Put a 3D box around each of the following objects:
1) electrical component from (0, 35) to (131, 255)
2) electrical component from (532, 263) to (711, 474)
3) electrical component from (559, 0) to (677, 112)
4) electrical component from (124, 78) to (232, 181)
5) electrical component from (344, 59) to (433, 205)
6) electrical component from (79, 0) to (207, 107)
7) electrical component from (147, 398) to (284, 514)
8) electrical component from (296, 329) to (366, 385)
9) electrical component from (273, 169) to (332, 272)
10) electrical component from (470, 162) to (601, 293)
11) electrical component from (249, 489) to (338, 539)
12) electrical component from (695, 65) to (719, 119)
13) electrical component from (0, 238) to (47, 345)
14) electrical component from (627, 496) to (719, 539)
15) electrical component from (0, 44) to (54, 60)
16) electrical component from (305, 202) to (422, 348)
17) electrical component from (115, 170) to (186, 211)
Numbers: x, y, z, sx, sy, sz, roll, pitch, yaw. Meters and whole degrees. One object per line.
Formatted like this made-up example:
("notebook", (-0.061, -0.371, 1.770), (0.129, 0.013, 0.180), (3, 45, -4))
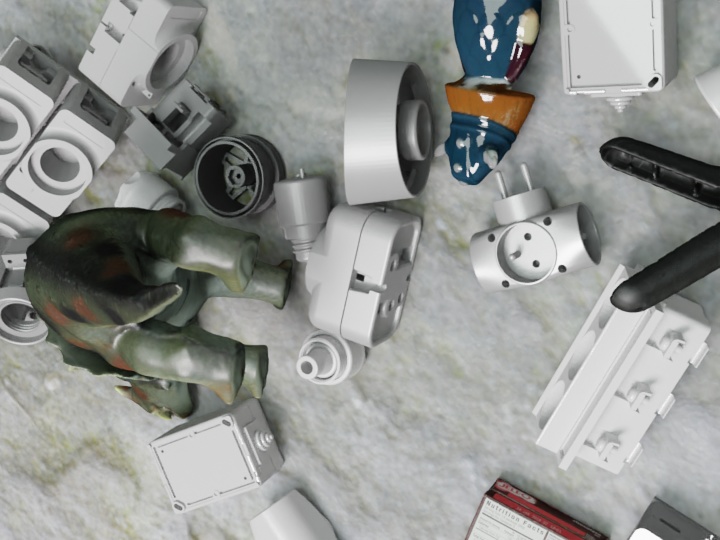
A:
("electrical component", (-0.286, -0.079, 0.866), (0.105, 0.060, 0.186), (35, 118, -21))
("electrical component", (0.169, 0.067, 0.697), (0.063, 0.078, 0.121), (25, 111, -4))
("electrical component", (0.162, -0.147, 0.666), (0.062, 0.061, 0.096), (2, 109, 26))
("electrical component", (-0.134, -0.107, 0.809), (0.064, 0.081, 0.042), (-44, 79, 3))
("electrical component", (0.013, -0.093, 0.727), (0.064, 0.099, 0.099), (1, 101, 19))
("electrical component", (-0.163, -0.173, 0.820), (0.056, 0.050, 0.089), (40, 114, 14))
("electrical component", (-0.106, 0.143, 0.853), (0.096, 0.061, 0.061), (-22, 92, 20))
("electrical component", (-0.025, 0.064, 0.793), (0.043, 0.062, 0.043), (5, 102, 25))
("electrical component", (-0.040, -0.036, 0.793), (0.040, 0.040, 0.078), (-4, 98, 27))
("electrical component", (0.112, -0.031, 0.718), (0.077, 0.044, 0.079), (-17, 92, 28))
("electrical component", (-0.060, 0.226, 0.851), (0.079, 0.044, 0.077), (-39, 82, 27))
("electrical component", (0.236, -0.114, 0.641), (0.055, 0.045, 0.045), (-36, 83, 26))
("electrical component", (-0.267, 0.022, 0.862), (0.058, 0.057, 0.078), (-3, 131, 3))
("electrical component", (0.243, 0.251, 0.700), (0.186, 0.060, 0.105), (32, 112, 17))
("electrical component", (-0.292, -0.142, 0.892), (0.077, 0.044, 0.079), (-2, 99, 26))
("electrical component", (0.000, 0.000, 0.773), (0.059, 0.054, 0.095), (19, 108, 21))
("electrical component", (-0.158, -0.047, 0.846), (0.062, 0.043, 0.043), (37, 113, 14))
